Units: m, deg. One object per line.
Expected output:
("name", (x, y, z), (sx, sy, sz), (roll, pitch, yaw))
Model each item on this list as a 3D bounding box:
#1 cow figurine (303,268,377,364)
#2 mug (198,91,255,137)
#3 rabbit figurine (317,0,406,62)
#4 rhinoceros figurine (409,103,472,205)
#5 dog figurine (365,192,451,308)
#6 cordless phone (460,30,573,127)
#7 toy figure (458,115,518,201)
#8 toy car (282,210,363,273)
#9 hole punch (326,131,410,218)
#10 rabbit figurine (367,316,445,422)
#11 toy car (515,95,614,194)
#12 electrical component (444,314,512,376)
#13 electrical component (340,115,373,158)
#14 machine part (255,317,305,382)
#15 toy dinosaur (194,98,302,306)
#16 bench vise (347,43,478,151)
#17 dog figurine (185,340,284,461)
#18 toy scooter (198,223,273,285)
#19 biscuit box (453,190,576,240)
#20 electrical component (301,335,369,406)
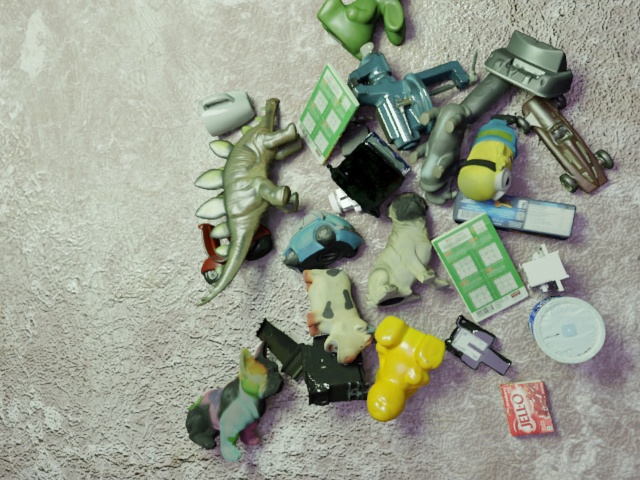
("cow figurine", (0.037, 0.142, 1.018), (0.127, 0.085, 0.195), (-10, 53, 4))
("mug", (-0.200, -0.282, 1.147), (0.107, 0.109, 0.081), (-19, 66, 3))
("rabbit figurine", (0.100, -0.451, 1.053), (0.159, 0.121, 0.170), (45, 101, 9))
("rhinoceros figurine", (0.221, -0.154, 0.979), (0.073, 0.112, 0.190), (26, 124, 33))
("dog figurine", (0.142, 0.019, 1.023), (0.172, 0.121, 0.190), (-22, 64, 14))
("cordless phone", (0.335, -0.263, 0.956), (0.184, 0.088, 0.147), (-47, 54, 3))
("toy figure", (0.303, -0.145, 0.957), (0.089, 0.082, 0.180), (-4, 52, 35))
("toy car", (-0.002, -0.003, 1.066), (0.162, 0.109, 0.103), (-31, 54, 24))
("hole punch", (0.097, -0.130, 1.021), (0.142, 0.092, 0.116), (43, 125, -8))
("rabbit figurine", (0.133, 0.242, 0.962), (0.122, 0.162, 0.173), (24, 69, 11))
("toy car", (0.436, -0.176, 0.960), (0.089, 0.053, 0.202), (-33, 75, 9))
("electrical component", (0.288, 0.196, 0.976), (0.119, 0.047, 0.074), (29, 95, 17))
("electrical component", (0.076, -0.204, 1.079), (0.078, 0.045, 0.102), (-5, 84, 16))
("machine part", (-0.076, 0.219, 1.096), (0.139, 0.039, 0.084), (43, 103, 15))
("toy dinosaur", (-0.144, -0.094, 1.072), (0.199, 0.105, 0.471), (1, 65, 14))
("bench vise", (0.178, -0.290, 1.022), (0.241, 0.128, 0.224), (-21, 69, -6))
("dog figurine", (-0.168, 0.302, 1.066), (0.192, 0.108, 0.219), (15, 96, 27))
("toy scooter", (-0.193, 0.001, 1.134), (0.184, 0.075, 0.135), (-33, 75, 17))
("biscuit box", (0.346, -0.046, 0.971), (0.203, 0.062, 0.059), (11, 89, 19))
("electrical component", (0.023, 0.239, 1.014), (0.115, 0.058, 0.134), (-4, 40, -10))
